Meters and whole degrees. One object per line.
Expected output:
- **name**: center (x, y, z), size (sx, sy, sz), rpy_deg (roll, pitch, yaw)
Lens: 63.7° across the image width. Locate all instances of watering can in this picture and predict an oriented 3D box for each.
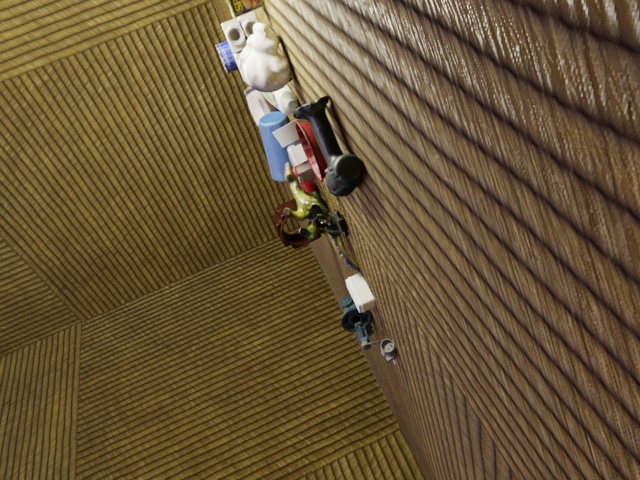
- **watering can**: center (-0.233, -0.534, 2.146), size (0.349, 0.104, 0.223), rpy_deg (-144, 32, -82)

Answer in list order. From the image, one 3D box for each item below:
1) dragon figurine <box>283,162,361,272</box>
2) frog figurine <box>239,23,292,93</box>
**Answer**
- **dragon figurine**: center (0.005, -0.087, 1.724), size (0.406, 0.121, 0.248), rpy_deg (49, -157, -18)
- **frog figurine**: center (-0.138, -0.459, 1.306), size (0.138, 0.125, 0.156), rpy_deg (31, 153, 16)
